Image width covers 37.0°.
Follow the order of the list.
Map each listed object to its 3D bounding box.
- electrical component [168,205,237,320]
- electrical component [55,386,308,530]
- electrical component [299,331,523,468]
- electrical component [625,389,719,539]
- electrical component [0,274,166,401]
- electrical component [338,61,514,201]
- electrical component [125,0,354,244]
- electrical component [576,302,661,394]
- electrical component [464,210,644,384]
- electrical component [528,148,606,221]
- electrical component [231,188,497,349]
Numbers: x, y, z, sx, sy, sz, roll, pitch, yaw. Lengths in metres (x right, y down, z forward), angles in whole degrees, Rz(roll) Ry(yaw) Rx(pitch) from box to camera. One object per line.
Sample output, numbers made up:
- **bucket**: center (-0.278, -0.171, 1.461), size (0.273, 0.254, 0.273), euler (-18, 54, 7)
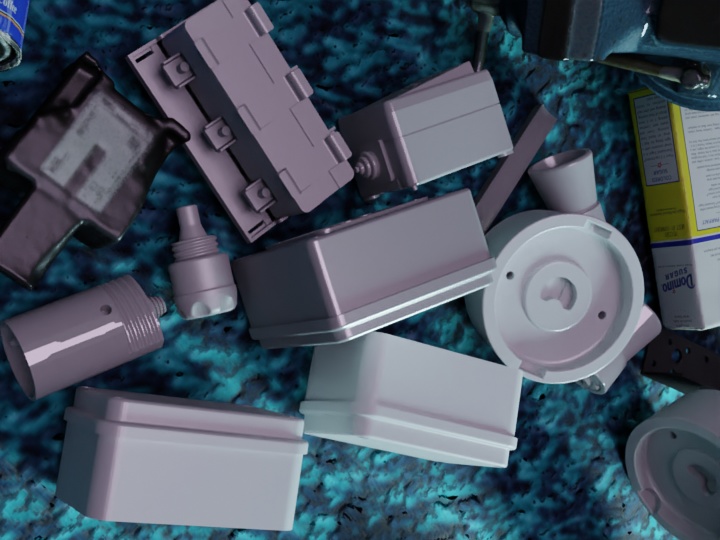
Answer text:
- **electrical component**: center (-0.089, -0.005, 0.592), size (0.035, 0.035, 0.061), euler (-12, 91, -30)
- **electrical component**: center (-0.092, 0.097, 0.558), size (0.113, 0.078, 0.057), euler (11, 84, -29)
- **electrical component**: center (0.030, 0.077, 0.631), size (0.113, 0.078, 0.057), euler (17, 76, -28)
- **electrical component**: center (0.245, 0.133, 0.737), size (0.060, 0.108, 0.108), euler (-30, 102, -34)
- **electrical component**: center (-0.138, 0.032, 0.556), size (0.081, 0.043, 0.043), euler (-23, 98, -29)
- **electrical component**: center (0.033, -0.083, 0.651), size (0.096, 0.062, 0.061), euler (-22, 98, -29)
- **electrical component**: center (-0.060, -0.088, 0.597), size (0.079, 0.063, 0.121), euler (-40, 106, -26)
- **electrical component**: center (0.169, 0.052, 0.734), size (0.065, 0.044, 0.044), euler (-48, 110, -18)
- **electrical component**: center (0.119, 0.012, 0.690), size (0.108, 0.060, 0.108), euler (-3, 103, -14)
- **electrical component**: center (0.144, -0.044, 0.726), size (0.044, 0.044, 0.065), euler (-28, 106, -28)
- **electrical component**: center (0.000, 0.000, 0.601), size (0.109, 0.109, 0.056), euler (-19, 94, -29)
